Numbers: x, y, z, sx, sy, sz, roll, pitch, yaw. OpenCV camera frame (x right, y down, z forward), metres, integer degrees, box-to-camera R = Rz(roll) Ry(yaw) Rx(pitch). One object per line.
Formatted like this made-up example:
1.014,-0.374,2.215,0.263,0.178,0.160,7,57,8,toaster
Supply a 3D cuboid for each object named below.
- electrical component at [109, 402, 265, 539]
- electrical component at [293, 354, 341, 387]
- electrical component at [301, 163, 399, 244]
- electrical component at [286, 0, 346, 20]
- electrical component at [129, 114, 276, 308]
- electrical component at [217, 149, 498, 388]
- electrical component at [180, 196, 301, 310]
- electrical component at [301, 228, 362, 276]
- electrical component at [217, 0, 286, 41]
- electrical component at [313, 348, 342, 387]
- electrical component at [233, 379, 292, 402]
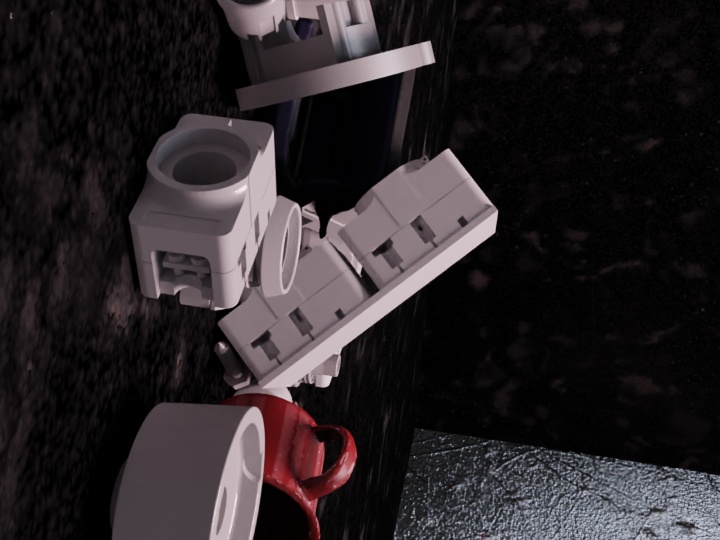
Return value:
-0.090,0.118,0.541,0.108,0.060,0.108,8,90,-83,electrical component
-0.047,0.070,0.840,0.048,0.062,0.048,8,90,-83,electrical component
-0.006,-0.091,0.873,0.079,0.063,0.121,23,60,-39,electrical component
-0.024,-0.229,0.711,0.078,0.057,0.113,83,16,-67,electrical component
-0.076,-0.034,0.533,0.089,0.050,0.055,-75,170,-46,electrical component
0.000,0.000,0.731,0.186,0.060,0.105,-37,172,1,electrical component
-0.066,-0.015,0.606,0.058,0.057,0.078,1,96,-83,electrical component
-0.021,-0.034,0.933,0.061,0.061,0.096,98,6,-50,electrical component
-0.059,-0.151,0.589,0.046,0.040,0.040,92,7,-78,electrical component
-0.041,0.049,0.914,0.089,0.050,0.055,-70,166,-61,electrical component
-0.069,0.098,0.782,0.078,0.040,0.040,-28,126,-82,electrical component
